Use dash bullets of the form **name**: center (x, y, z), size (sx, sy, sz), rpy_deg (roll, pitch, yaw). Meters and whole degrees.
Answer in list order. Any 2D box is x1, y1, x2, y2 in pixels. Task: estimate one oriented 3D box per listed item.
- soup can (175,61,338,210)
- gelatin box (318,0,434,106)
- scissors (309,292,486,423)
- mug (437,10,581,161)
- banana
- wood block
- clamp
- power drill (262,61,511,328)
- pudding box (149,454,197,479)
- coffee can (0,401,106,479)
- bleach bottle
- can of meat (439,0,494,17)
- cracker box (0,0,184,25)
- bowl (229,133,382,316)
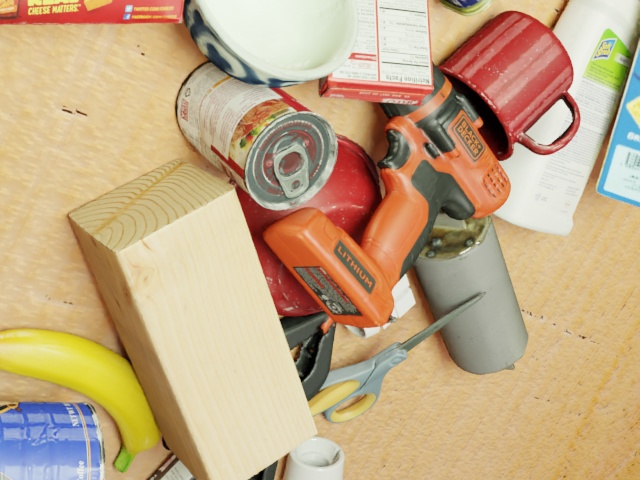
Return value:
- **soup can**: center (-0.044, -0.072, 0.703), size (0.068, 0.102, 0.068), rpy_deg (-19, 128, -27)
- **gelatin box**: center (0.036, -0.137, 0.722), size (0.073, 0.089, 0.030), rpy_deg (3, 163, -13)
- **scissors**: center (0.064, 0.109, 0.926), size (0.202, 0.016, 0.096), rpy_deg (-28, 147, 9)
- **mug**: center (0.148, -0.114, 0.818), size (0.081, 0.117, 0.093), rpy_deg (-43, 162, -13)
- **banana**: center (-0.167, 0.111, 0.779), size (0.069, 0.037, 0.197), rpy_deg (-42, 135, -8)
- **wood block**: center (-0.085, 0.062, 0.742), size (0.090, 0.090, 0.206), rpy_deg (-30, 121, -22)
- **clamp**: center (-0.039, 0.133, 0.875), size (0.171, 0.039, 0.120), rpy_deg (-46, 132, -12)
- **power drill**: center (0.043, -0.046, 0.760), size (0.184, 0.057, 0.187), rpy_deg (50, 63, -21)
- **pudding box**: center (-0.110, 0.235, 0.905), size (0.090, 0.039, 0.113), rpy_deg (-47, 135, -1)
- **coffee can**: center (-0.225, 0.156, 0.703), size (0.140, 0.103, 0.103), rpy_deg (6, 115, -29)
- **bleach bottle**: center (0.219, -0.131, 0.896), size (0.102, 0.068, 0.251), rpy_deg (9, 110, -47)
- **can of meat**: center (0.101, -0.223, 0.745), size (0.083, 0.058, 0.102), rpy_deg (31, 97, -42)
- **cracker box**: center (-0.144, -0.222, 0.549), size (0.163, 0.072, 0.214), rpy_deg (-9, 122, -34)
- **bowl**: center (-0.005, 0.001, 0.816), size (0.161, 0.055, 0.162), rpy_deg (-20, 129, -26)
